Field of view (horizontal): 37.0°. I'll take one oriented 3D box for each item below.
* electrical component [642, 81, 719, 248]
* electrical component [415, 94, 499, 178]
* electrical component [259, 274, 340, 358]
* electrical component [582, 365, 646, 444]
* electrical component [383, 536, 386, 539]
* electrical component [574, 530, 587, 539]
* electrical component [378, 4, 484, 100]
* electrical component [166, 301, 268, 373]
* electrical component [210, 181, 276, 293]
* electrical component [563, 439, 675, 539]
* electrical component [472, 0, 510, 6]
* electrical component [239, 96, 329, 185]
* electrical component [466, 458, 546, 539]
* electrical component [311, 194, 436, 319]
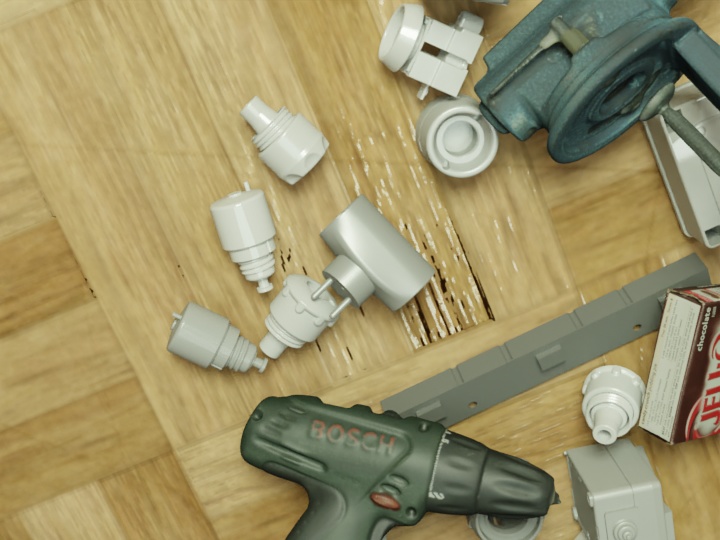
[{"bbox_3d":[0.270,-0.087,0.762,0.109,0.056,0.108,-24,106,4],"label":"electrical component"},{"bbox_3d":[0.069,-0.093,0.753,0.055,0.047,0.055,-1,106,-3],"label":"electrical component"},{"bbox_3d":[-0.049,0.037,0.787,0.048,0.048,0.062,36,108,-12],"label":"electrical component"},{"bbox_3d":[0.188,0.105,0.807,0.048,0.062,0.048,10,123,16],"label":"electrical component"},{"bbox_3d":[-0.010,0.216,0.840,0.055,0.048,0.066,-3,106,-10],"label":"electrical component"},{"bbox_3d":[0.212,0.263,0.850,0.113,0.078,0.057,35,98,-12],"label":"electrical component"},{"bbox_3d":[0.046,-0.152,0.737,0.055,0.048,0.066,20,104,-17],"label":"electrical component"},{"bbox_3d":[-0.105,0.054,0.790,0.078,0.040,0.040,26,103,-10],"label":"electrical component"},{"bbox_3d":[-0.079,-0.022,0.769,0.040,0.040,0.078,-16,107,1],"label":"electrical component"},{"bbox_3d":[0.199,0.177,0.814,0.061,0.096,0.061,-11,106,-1],"label":"electrical component"},{"bbox_3d":[0.072,-0.202,0.700,0.056,0.089,0.050,7,106,-5],"label":"electrical component"},{"bbox_3d":[-0.056,-0.094,0.748,0.062,0.043,0.043,43,99,-12],"label":"electrical component"},{"bbox_3d":[0.111,0.179,0.830,0.078,0.057,0.058,13,105,-7],"label":"electrical component"},{"bbox_3d":[0.000,0.000,0.765,0.079,0.043,0.077,-45,94,-13],"label":"electrical component"}]
